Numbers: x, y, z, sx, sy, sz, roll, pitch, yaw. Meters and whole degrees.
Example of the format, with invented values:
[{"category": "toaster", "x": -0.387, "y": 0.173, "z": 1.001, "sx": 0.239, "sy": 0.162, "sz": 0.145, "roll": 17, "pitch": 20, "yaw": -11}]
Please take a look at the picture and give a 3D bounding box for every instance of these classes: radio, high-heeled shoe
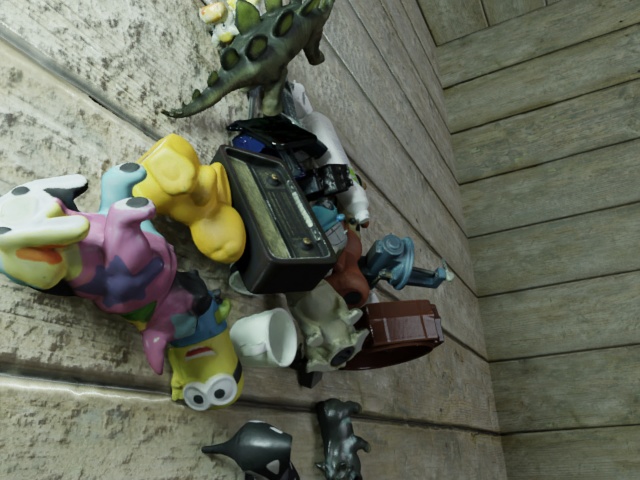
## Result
[{"category": "radio", "x": -0.075, "y": -0.031, "z": 0.786, "sx": 0.131, "sy": 0.073, "sz": 0.230, "roll": 5, "pitch": 47, "yaw": -41}, {"category": "high-heeled shoe", "x": -0.048, "y": 0.298, "z": 0.724, "sx": 0.248, "sy": 0.145, "sz": 0.086, "roll": 44, "pitch": 40, "yaw": -47}]

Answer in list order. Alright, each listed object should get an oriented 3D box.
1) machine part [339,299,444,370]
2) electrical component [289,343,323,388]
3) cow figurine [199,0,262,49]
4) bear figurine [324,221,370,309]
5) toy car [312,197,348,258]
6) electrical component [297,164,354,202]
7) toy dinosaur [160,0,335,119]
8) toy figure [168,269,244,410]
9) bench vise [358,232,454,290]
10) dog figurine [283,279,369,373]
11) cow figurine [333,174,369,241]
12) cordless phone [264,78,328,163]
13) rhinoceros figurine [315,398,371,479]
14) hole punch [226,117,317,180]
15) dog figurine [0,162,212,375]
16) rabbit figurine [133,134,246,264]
[{"category": "machine part", "x": 0.119, "y": 0.188, "z": 1.037, "sx": 0.201, "sy": 0.201, "sz": 0.087, "roll": -1, "pitch": 63, "yaw": -20}, {"category": "electrical component", "x": -0.017, "y": 0.217, "z": 0.964, "sx": 0.102, "sy": 0.045, "sz": 0.078, "roll": -30, "pitch": 133, "yaw": -63}, {"category": "cow figurine", "x": -0.151, "y": -0.375, "z": 0.952, "sx": 0.167, "sy": 0.068, "sz": 0.098, "roll": -50, "pitch": 127, "yaw": -58}, {"category": "bear figurine", "x": 0.031, "y": 0.056, "z": 1.097, "sx": 0.120, "sy": 0.132, "sz": 0.196, "roll": 56, "pitch": 13, "yaw": -40}, {"category": "toy car", "x": -0.002, "y": -0.003, "z": 0.996, "sx": 0.103, "sy": 0.109, "sz": 0.161, "roll": 37, "pitch": 29, "yaw": 8}, {"category": "electrical component", "x": -0.008, "y": -0.108, "z": 1.061, "sx": 0.134, "sy": 0.115, "sz": 0.058, "roll": -20, "pitch": 92, "yaw": -64}, {"category": "toy dinosaur", "x": -0.094, "y": -0.316, "z": 0.901, "sx": 0.471, "sy": 0.105, "sz": 0.198, "roll": -55, "pitch": 166, "yaw": -26}, {"category": "toy figure", "x": -0.146, "y": 0.127, "z": 0.680, "sx": 0.089, "sy": 0.082, "sz": 0.180, "roll": -20, "pitch": 94, "yaw": -64}, {"category": "bench vise", "x": 0.178, "y": 0.074, "z": 1.214, "sx": 0.223, "sy": 0.241, "sz": 0.129, "roll": 112, "pitch": -15, "yaw": -45}, {"category": "dog figurine", "x": -0.018, "y": 0.117, "z": 0.919, "sx": 0.191, "sy": 0.121, "sz": 0.172, "roll": 49, "pitch": -31, "yaw": 38}, {"category": "cow figurine", "x": 0.066, "y": -0.068, "z": 1.241, "sx": 0.127, "sy": 0.086, "sz": 0.195, "roll": 43, "pitch": 42, "yaw": -60}, {"category": "cordless phone", "x": -0.059, "y": -0.256, "z": 1.075, "sx": 0.146, "sy": 0.089, "sz": 0.184, "roll": 22, "pitch": 54, "yaw": -61}, {"category": "rhinoceros figurine", "x": 0.039, "y": 0.378, "z": 0.959, "sx": 0.112, "sy": 0.073, "sz": 0.190, "roll": 18, "pitch": 61, "yaw": -64}, {"category": "hole punch", "x": -0.083, "y": -0.156, "z": 0.932, "sx": 0.142, "sy": 0.116, "sz": 0.092, "roll": -24, "pitch": 139, "yaw": -42}, {"category": "dog figurine", "x": -0.213, "y": 0.046, "z": 0.550, "sx": 0.109, "sy": 0.191, "sz": 0.219, "roll": 48, "pitch": -33, "yaw": 48}, {"category": "rabbit figurine", "x": -0.165, "y": -0.041, "z": 0.686, "sx": 0.173, "sy": 0.122, "sz": 0.162, "roll": 45, "pitch": 11, "yaw": -17}]
